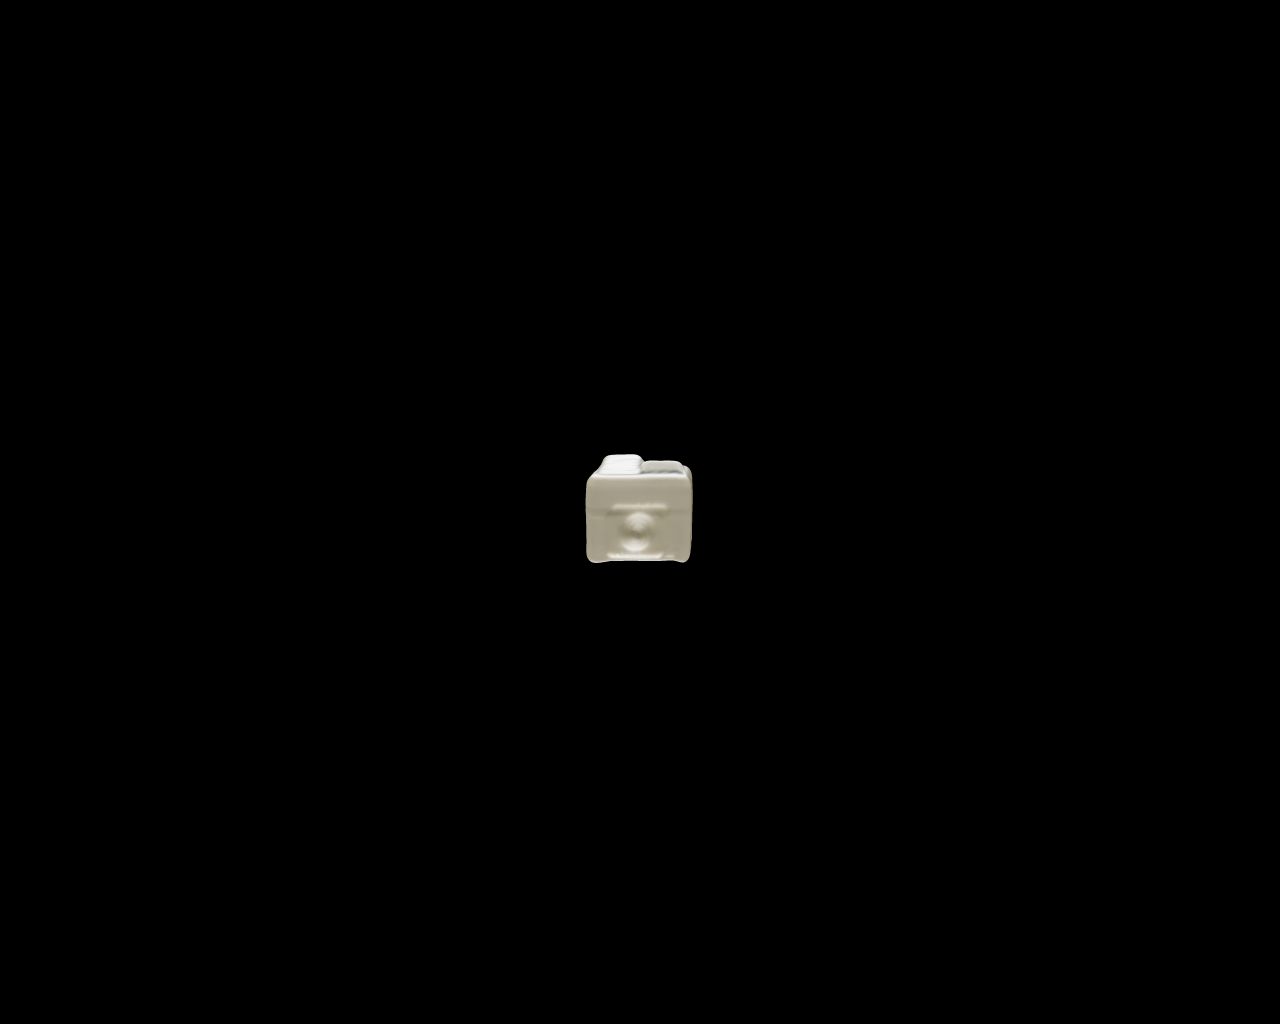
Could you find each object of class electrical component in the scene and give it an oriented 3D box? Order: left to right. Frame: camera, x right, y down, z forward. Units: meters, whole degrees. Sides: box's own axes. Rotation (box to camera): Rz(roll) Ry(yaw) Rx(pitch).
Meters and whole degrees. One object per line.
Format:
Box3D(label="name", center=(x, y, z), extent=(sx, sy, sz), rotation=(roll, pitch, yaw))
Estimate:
Box3D(label="electrical component", center=(0.001, -0.003, 0.650), extent=(0.062, 0.061, 0.096), rotation=(0, 7, 4))
